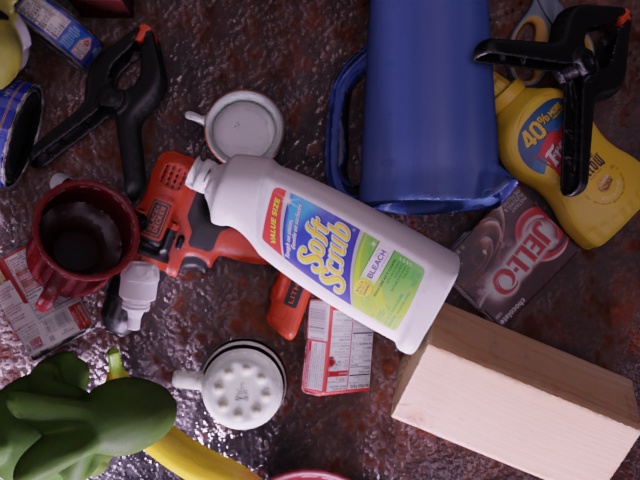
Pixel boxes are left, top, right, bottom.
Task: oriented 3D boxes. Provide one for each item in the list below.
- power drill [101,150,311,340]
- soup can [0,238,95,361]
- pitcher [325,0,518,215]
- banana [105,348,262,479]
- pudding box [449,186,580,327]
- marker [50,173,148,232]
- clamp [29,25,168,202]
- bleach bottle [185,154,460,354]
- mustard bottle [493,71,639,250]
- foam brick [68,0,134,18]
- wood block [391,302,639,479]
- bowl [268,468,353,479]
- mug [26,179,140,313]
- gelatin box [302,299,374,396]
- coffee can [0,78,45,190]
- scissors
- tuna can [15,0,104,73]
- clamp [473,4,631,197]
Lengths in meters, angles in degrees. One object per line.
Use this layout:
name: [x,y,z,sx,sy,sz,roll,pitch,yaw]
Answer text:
power drill: [-0.100,0.028,1.015,0.187,0.057,0.184,21,92,-3]
soup can: [-0.264,0.054,1.003,0.068,0.068,0.102,-28,91,-3]
pitcher: [0.092,-0.144,0.999,0.149,0.145,0.243,1,86,-15]
banana: [-0.139,0.187,1.005,0.198,0.070,0.037,39,51,9]
pudding box: [0.180,0.017,1.036,0.090,0.039,0.113,45,88,-2]
marker: [-0.207,-0.035,1.000,0.121,0.020,0.020,25,88,31]
clamp: [-0.204,-0.125,1.015,0.120,0.039,0.171,11,74,7]
bleach bottle: [-0.006,0.001,0.956,0.251,0.068,0.103,27,106,0]
mustard bottle: [0.227,-0.089,1.029,0.096,0.058,0.191,-44,91,-10]
foam brick: [-0.206,-0.243,1.004,0.051,0.078,0.053,1,89,-1]
wood block: [0.181,0.147,0.996,0.206,0.090,0.091,22,117,-2]
bowl: [-0.011,0.293,1.017,0.162,0.055,0.162,0,89,-2]
mug: [-0.219,0.013,0.945,0.093,0.082,0.117,27,62,-13]
gelatin box: [0.018,0.101,1.013,0.030,0.073,0.089,5,90,38]
coffee can: [-0.339,-0.115,0.984,0.140,0.103,0.103,17,89,-2]
scissors: [0.237,-0.244,1.053,0.096,0.016,0.202,14,89,-4]
tuna can: [-0.245,-0.196,0.998,0.086,0.086,0.034,38,86,-2]
clamp: [0.229,-0.164,0.989,0.164,0.036,0.209,48,56,-19]
